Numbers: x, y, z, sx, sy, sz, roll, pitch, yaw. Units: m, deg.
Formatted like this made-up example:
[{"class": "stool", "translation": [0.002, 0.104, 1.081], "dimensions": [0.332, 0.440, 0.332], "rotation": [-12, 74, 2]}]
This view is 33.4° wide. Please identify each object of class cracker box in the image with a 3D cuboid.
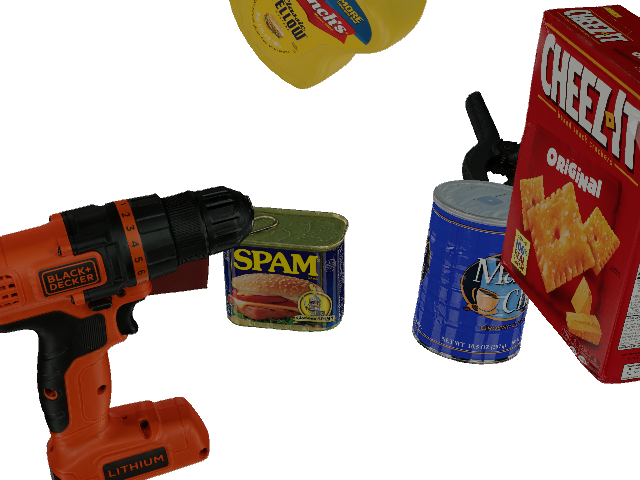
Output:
[{"class": "cracker box", "translation": [0.199, -0.033, 0.741], "dimensions": [0.072, 0.214, 0.164], "rotation": [-7, 33, -16]}]

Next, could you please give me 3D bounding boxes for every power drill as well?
[{"class": "power drill", "translation": [-0.121, 0.062, 0.677], "dimensions": [0.184, 0.188, 0.057], "rotation": [-14, 28, -12]}]

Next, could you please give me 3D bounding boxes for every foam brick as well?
[{"class": "foam brick", "translation": [-0.159, 0.021, 1.103], "dimensions": [0.078, 0.051, 0.053], "rotation": [-6, 22, -19]}]

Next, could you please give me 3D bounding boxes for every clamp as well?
[{"class": "clamp", "translation": [0.192, -0.098, 1.167], "dimensions": [0.120, 0.039, 0.171], "rotation": [22, 49, 18]}]

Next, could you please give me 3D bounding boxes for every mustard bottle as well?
[{"class": "mustard bottle", "translation": [0.013, -0.156, 0.644], "dimensions": [0.058, 0.096, 0.192], "rotation": [-37, 11, -25]}]

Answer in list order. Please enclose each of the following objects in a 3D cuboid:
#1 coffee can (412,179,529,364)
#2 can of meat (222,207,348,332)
[{"class": "coffee can", "translation": [0.144, 0.027, 0.975], "dimensions": [0.103, 0.140, 0.103], "rotation": [6, 22, -3]}, {"class": "can of meat", "translation": [-0.029, 0.024, 0.864], "dimensions": [0.102, 0.084, 0.057], "rotation": [5, 30, 10]}]
